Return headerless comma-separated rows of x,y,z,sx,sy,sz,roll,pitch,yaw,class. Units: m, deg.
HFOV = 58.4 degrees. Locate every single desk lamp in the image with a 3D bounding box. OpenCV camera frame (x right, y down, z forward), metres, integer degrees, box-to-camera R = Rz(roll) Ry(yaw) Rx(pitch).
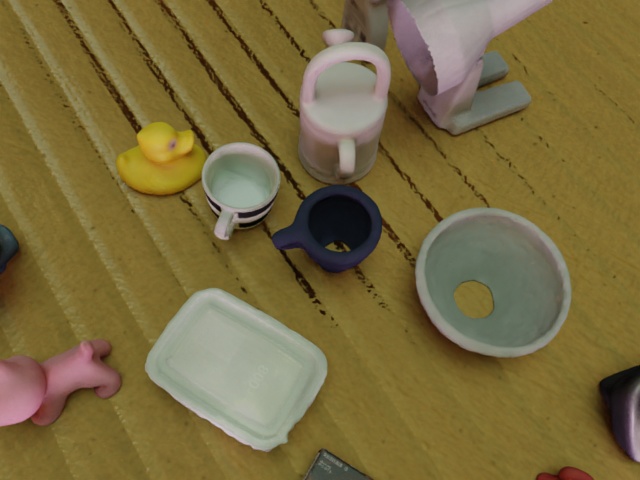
0.175,-0.229,0.679,0.203,0.213,0.118,-22,69,-12,desk lamp

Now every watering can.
0.023,-0.159,0.650,0.101,0.194,0.172,-23,69,-12,watering can

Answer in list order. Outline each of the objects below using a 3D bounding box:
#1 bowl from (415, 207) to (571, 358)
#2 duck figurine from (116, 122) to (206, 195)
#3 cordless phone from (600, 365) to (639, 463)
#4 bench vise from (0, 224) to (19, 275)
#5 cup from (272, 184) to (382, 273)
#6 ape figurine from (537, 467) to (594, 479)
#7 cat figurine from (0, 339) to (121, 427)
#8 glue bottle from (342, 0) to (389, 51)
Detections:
0.181,0.053,0.632,0.167,0.075,0.167,1,66,-3,bowl
-0.190,-0.103,0.673,0.104,0.086,0.077,-10,67,-8,duck figurine
0.371,0.144,0.542,0.148,0.185,0.094,-20,69,-11,cordless phone
-0.381,0.043,0.525,0.121,0.220,0.207,6,66,0,bench vise
0.006,0.002,0.633,0.118,0.095,0.091,-14,68,-9,cup
0.245,0.257,0.536,0.076,0.092,0.078,41,70,14,ape figurine
-0.269,0.133,0.547,0.128,0.118,0.067,-27,70,-14,cat figurine
0.064,-0.314,0.732,0.037,0.173,0.078,-26,70,-13,glue bottle
